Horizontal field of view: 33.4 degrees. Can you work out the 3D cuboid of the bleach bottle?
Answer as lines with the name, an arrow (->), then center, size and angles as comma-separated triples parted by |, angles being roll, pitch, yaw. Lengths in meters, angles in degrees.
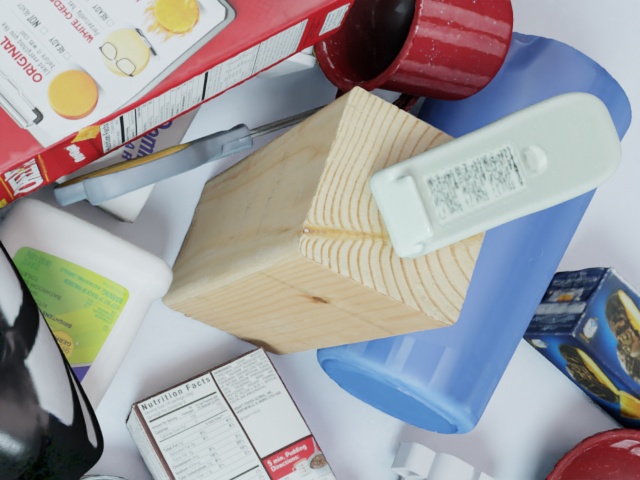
bleach bottle -> -0.175, 0.108, 0.569 | 0.102, 0.068, 0.250 | 26, 73, -11

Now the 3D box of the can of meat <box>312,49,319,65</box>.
can of meat -> 0.051, -0.156, 0.710 | 0.101, 0.084, 0.057 | -22, 91, -26

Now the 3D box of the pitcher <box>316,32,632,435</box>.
pitcher -> 0.100, 0.001, 0.690 | 0.149, 0.145, 0.242 | 29, 73, -5

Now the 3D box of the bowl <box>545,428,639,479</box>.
bowl -> 0.194, 0.210, 0.726 | 0.161, 0.055, 0.162 | 5, 79, -24

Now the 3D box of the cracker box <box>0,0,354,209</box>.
cracker box -> -0.114, -0.137, 0.548 | 0.213, 0.072, 0.164 | -30, 84, -13

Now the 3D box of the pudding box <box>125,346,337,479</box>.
pudding box -> -0.048, 0.130, 0.621 | 0.089, 0.039, 0.113 | -22, 68, -25

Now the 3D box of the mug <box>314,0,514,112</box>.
mug -> 0.050, -0.115, 0.614 | 0.081, 0.093, 0.117 | 4, 123, -38

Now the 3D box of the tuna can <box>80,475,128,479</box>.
tuna can -> -0.126, 0.175, 0.596 | 0.086, 0.034, 0.086 | 5, 79, -24

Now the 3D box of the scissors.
scissors -> -0.068, -0.052, 0.608 | 0.201, 0.096, 0.016 | -28, 105, -52

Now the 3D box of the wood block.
wood block -> -0.004, 0.001, 0.588 | 0.090, 0.206, 0.090 | 26, 71, -20

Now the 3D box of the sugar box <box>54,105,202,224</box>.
sugar box -> -0.164, -0.092, 0.614 | 0.176, 0.048, 0.093 | 32, 83, -19
